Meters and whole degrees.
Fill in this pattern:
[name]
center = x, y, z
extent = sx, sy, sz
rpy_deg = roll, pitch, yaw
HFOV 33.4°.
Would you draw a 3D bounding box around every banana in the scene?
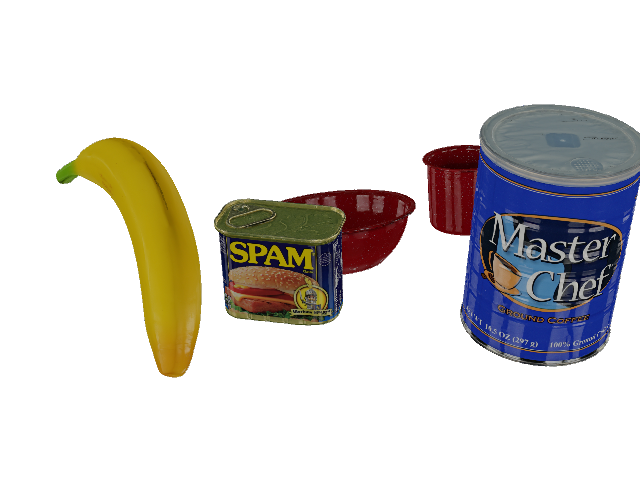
[banana]
center = -0.108, -0.007, 0.654
extent = 0.037, 0.070, 0.198
rpy_deg = 6, 36, -38

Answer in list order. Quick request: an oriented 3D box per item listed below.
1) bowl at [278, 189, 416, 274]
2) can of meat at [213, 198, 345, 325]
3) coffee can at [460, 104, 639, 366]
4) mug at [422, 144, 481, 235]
[bowl]
center = 0.017, -0.005, 1.060
extent = 0.162, 0.055, 0.162
rpy_deg = -6, 16, 2
[can of meat]
center = -0.031, 0.019, 0.862
extent = 0.102, 0.084, 0.057
rpy_deg = 6, 31, 13
[coffee can]
center = 0.149, -0.004, 0.697
extent = 0.103, 0.140, 0.103
rpy_deg = 1, 32, -1
[mug]
center = 0.173, -0.060, 1.222
extent = 0.117, 0.081, 0.093
rpy_deg = -21, 27, -36
